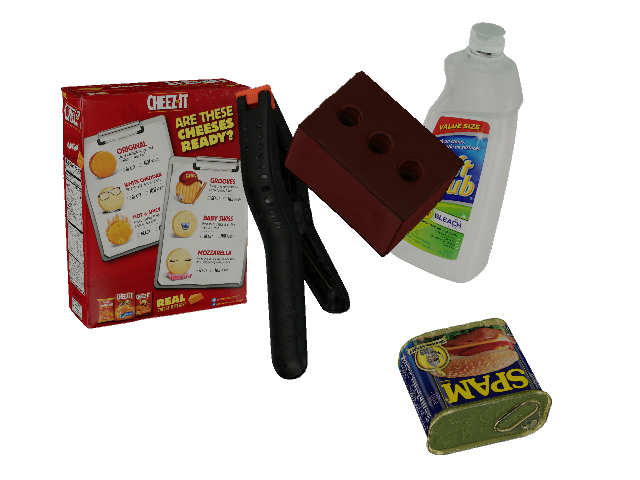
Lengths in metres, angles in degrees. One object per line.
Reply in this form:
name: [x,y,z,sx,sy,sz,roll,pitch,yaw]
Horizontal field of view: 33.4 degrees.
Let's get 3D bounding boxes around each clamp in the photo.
clamp: [-0.023,-0.013,0.818,0.036,0.210,0.164,-11,4,16]

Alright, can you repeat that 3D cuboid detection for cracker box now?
cracker box: [-0.152,-0.038,0.992,0.163,0.214,0.072,-8,19,-30]

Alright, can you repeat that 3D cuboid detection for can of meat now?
can of meat: [0.121,0.115,0.857,0.102,0.057,0.084,-10,46,-12]

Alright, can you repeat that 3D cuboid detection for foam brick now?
foam brick: [0.028,-0.041,0.576,0.053,0.078,0.051,-43,-11,-22]

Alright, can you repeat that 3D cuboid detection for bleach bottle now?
bleach bottle: [0.129,-0.085,0.998,0.103,0.251,0.068,26,40,26]
